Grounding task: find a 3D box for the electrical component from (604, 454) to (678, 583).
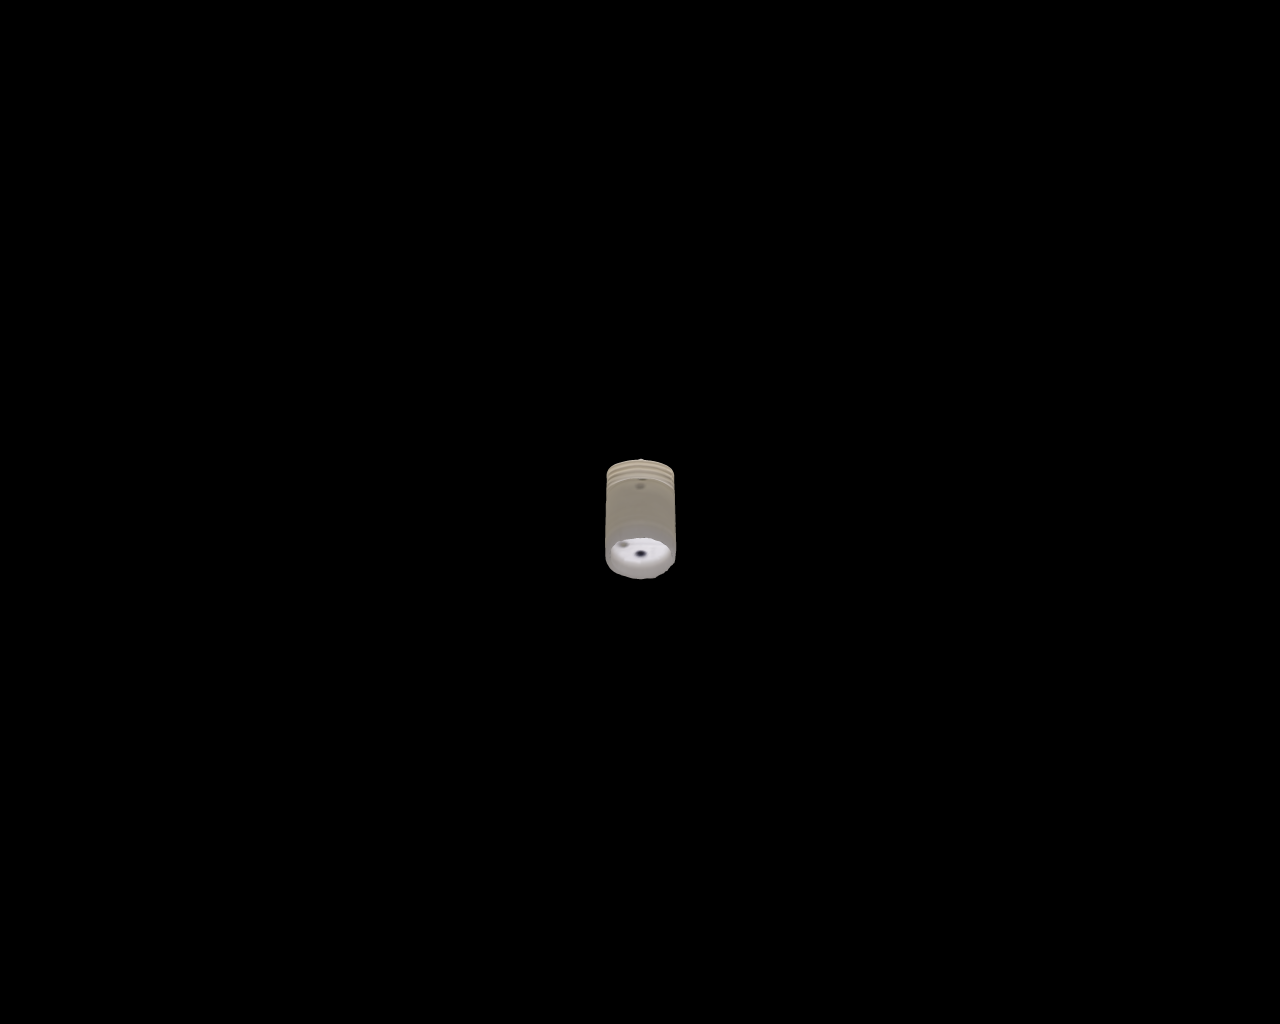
[{"bbox_3d":[0.001,-0.003,0.650,0.043,0.081,0.043,0,-40,0],"label":"electrical component"}]
